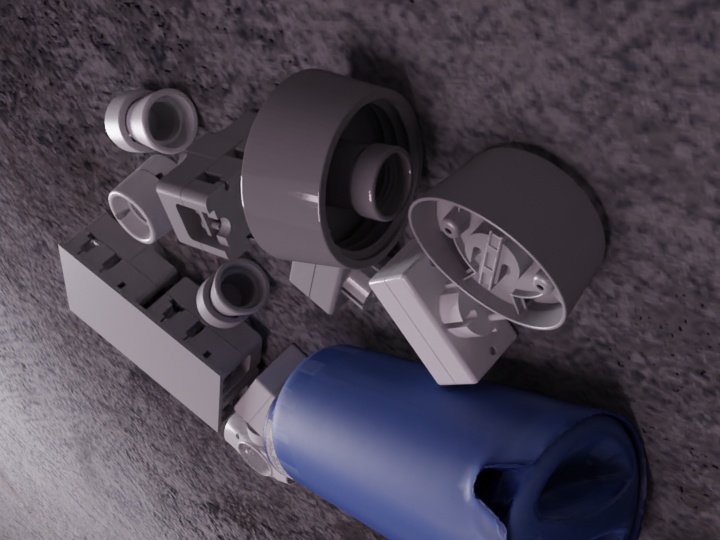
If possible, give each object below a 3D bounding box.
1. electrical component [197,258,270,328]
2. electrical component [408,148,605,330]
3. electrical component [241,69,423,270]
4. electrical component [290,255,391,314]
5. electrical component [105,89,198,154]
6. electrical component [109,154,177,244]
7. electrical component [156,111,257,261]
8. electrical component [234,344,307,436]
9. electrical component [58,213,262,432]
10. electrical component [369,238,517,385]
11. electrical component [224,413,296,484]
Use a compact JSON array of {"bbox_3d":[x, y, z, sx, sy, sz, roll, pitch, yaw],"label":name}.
[{"bbox_3d":[-0.101,0.019,0.843,0.045,0.045,0.055,49,150,-5],"label":"electrical component"},{"bbox_3d":[0.076,-0.014,0.564,0.099,0.064,0.099,31,147,23],"label":"electrical component"},{"bbox_3d":[-0.007,-0.052,0.585,0.060,0.108,0.108,15,138,32],"label":"electrical component"},{"bbox_3d":[0.000,0.000,0.691,0.077,0.047,0.065,40,150,15],"label":"electrical component"},{"bbox_3d":[-0.147,-0.104,0.753,0.055,0.045,0.045,9,134,47],"label":"electrical component"},{"bbox_3d":[-0.159,-0.053,0.826,0.055,0.047,0.055,31,147,23],"label":"electrical component"},{"bbox_3d":[-0.078,-0.056,0.680,0.056,0.089,0.050,19,140,39],"label":"electrical component"},{"bbox_3d":[-0.055,0.115,0.900,0.076,0.047,0.083,44,150,3],"label":"electrical component"},{"bbox_3d":[-0.172,0.043,0.944,0.186,0.060,0.105,37,149,15],"label":"electrical component"},{"bbox_3d":[0.062,0.022,0.643,0.076,0.047,0.083,-12,118,56],"label":"electrical component"},{"bbox_3d":[-0.083,0.147,0.975,0.077,0.044,0.079,29,146,26],"label":"electrical component"}]
